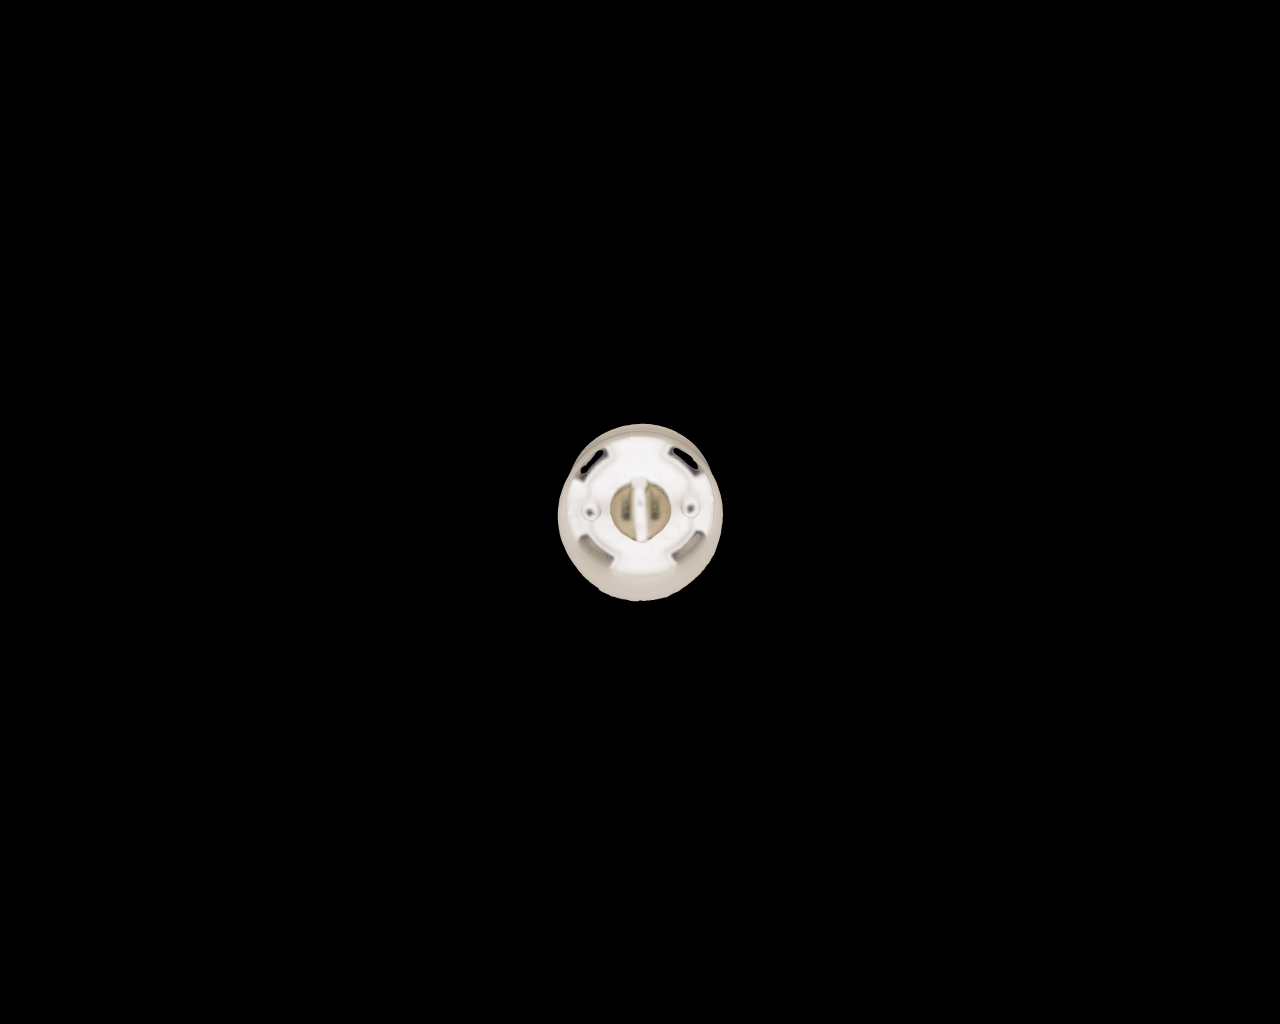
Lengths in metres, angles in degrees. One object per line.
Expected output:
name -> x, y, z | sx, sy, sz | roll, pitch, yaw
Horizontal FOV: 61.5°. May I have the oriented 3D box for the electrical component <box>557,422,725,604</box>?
electrical component -> 0.001, -0.003, 0.650 | 0.099, 0.099, 0.064 | 0, 23, 0
